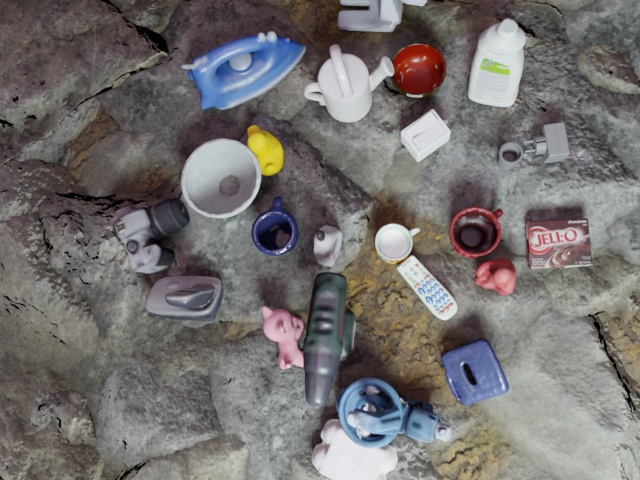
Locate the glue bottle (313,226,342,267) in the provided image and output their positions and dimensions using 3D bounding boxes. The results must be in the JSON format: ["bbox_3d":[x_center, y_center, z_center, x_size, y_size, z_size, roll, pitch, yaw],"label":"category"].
[{"bbox_3d":[0.010,0.004,1.085,0.037,0.173,0.078,13,83,10],"label":"glue bottle"}]

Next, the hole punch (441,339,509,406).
[{"bbox_3d":[0.281,0.245,1.051,0.101,0.091,0.108,-24,78,4],"label":"hole punch"}]

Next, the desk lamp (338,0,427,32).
[{"bbox_3d":[0.127,-0.504,1.128,0.203,0.214,0.118,3,81,9],"label":"desk lamp"}]

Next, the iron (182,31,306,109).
[{"bbox_3d":[-0.158,-0.376,1.185,0.258,0.141,0.118,-24,78,4],"label":"iron"}]

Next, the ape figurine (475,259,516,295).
[{"bbox_3d":[0.335,0.067,1.071,0.076,0.092,0.078,-33,78,2],"label":"ape figurine"}]

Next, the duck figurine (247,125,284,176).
[{"bbox_3d":[-0.120,-0.188,1.178,0.077,0.086,0.104,-23,79,4],"label":"duck figurine"}]

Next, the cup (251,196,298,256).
[{"bbox_3d":[-0.081,-0.022,1.142,0.091,0.095,0.118,2,81,9],"label":"cup"}]

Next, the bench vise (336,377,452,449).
[{"bbox_3d":[0.123,0.301,0.998,0.207,0.220,0.121,-5,80,7],"label":"bench vise"}]

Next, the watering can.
[{"bbox_3d":[0.054,-0.315,1.119,0.173,0.194,0.101,-34,78,2],"label":"watering can"}]

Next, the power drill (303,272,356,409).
[{"bbox_3d":[0.017,0.177,1.039,0.075,0.208,0.230,3,81,9],"label":"power drill"}]

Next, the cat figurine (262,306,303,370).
[{"bbox_3d":[-0.070,0.185,1.096,0.067,0.118,0.128,-13,79,6],"label":"cat figurine"}]

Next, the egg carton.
[{"bbox_3d":[0.063,0.407,1.067,0.150,0.069,0.107,23,85,11],"label":"egg carton"}]

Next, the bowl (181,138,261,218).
[{"bbox_3d":[-0.195,-0.120,1.184,0.167,0.075,0.167,-1,81,8],"label":"bowl"}]

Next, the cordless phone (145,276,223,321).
[{"bbox_3d":[-0.277,0.108,1.103,0.147,0.185,0.094,-2,81,8],"label":"cordless phone"}]

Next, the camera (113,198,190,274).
[{"bbox_3d":[-0.339,-0.021,1.175,0.137,0.101,0.143,-24,78,4],"label":"camera"}]
